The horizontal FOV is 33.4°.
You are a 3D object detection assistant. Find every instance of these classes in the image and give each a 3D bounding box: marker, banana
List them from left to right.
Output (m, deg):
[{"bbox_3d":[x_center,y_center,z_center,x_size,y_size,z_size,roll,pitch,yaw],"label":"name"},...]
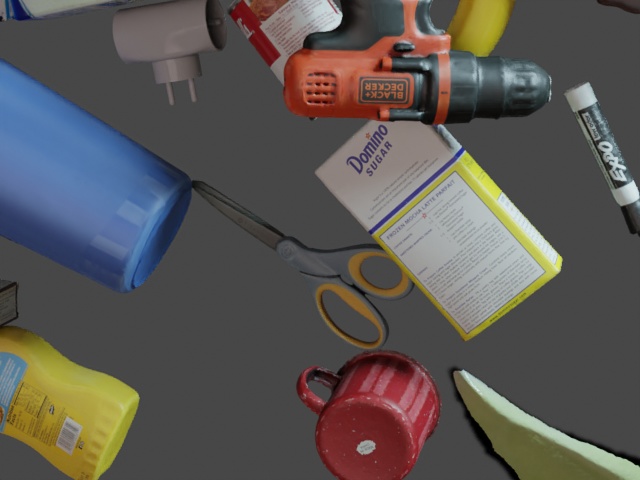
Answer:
[{"bbox_3d":[0.109,-0.195,0.753,0.069,0.037,0.198,16,109,8],"label":"banana"},{"bbox_3d":[0.211,-0.057,0.774,0.020,0.020,0.121,-25,98,20],"label":"marker"}]

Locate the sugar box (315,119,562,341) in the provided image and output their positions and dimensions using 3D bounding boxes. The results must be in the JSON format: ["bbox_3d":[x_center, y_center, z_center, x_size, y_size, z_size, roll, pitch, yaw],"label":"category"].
[{"bbox_3d":[0.089,-0.019,0.805,0.093,0.048,0.176,-41,88,21],"label":"sugar box"}]

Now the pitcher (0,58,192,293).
[{"bbox_3d":[-0.231,-0.053,0.849,0.243,0.149,0.145,29,95,2],"label":"pitcher"}]

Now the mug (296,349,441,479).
[{"bbox_3d":[0.034,0.138,0.844,0.117,0.081,0.093,32,111,5],"label":"mug"}]

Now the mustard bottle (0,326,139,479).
[{"bbox_3d":[-0.259,0.130,0.935,0.191,0.058,0.096,29,116,6],"label":"mustard bottle"}]

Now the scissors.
[{"bbox_3d":[-0.006,0.001,0.852,0.096,0.016,0.202,-40,92,20],"label":"scissors"}]

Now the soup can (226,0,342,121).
[{"bbox_3d":[-0.011,-0.148,0.784,0.069,0.068,0.102,-36,94,21],"label":"soup can"}]

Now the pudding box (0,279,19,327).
[{"bbox_3d":[-0.322,0.058,0.902,0.090,0.113,0.039,10,106,13],"label":"pudding box"}]

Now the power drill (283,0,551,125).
[{"bbox_3d":[0.068,-0.169,0.710,0.184,0.057,0.188,0,106,-5],"label":"power drill"}]
